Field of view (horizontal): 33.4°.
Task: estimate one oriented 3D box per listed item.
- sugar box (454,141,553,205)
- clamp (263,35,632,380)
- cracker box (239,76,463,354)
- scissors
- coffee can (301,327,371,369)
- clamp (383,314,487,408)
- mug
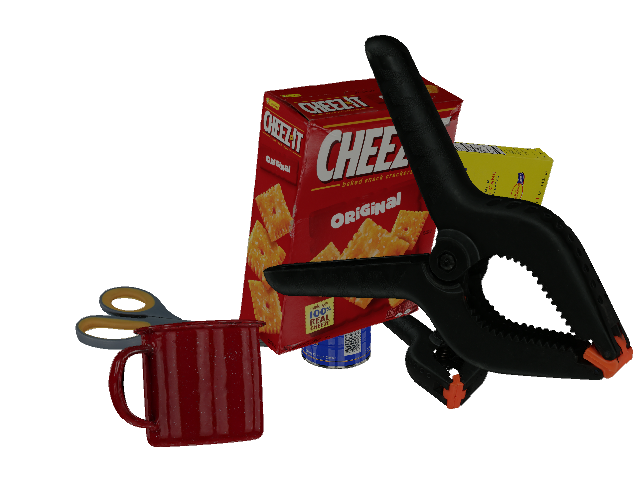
[{"bbox_3d":[0.187,-0.069,1.296,0.176,0.093,0.048,1,25,-20],"label":"sugar box"},{"bbox_3d":[0.073,-0.003,0.566,0.210,0.165,0.036,29,25,25],"label":"clamp"},{"bbox_3d":[0.025,-0.024,0.904,0.163,0.214,0.072,-13,35,-35],"label":"cracker box"},{"bbox_3d":[-0.127,0.074,1.007,0.201,0.016,0.096,-1,33,-8],"label":"scissors"},{"bbox_3d":[0.023,0.098,1.522,0.103,0.140,0.103,0,21,0],"label":"coffee can"},{"bbox_3d":[0.129,0.104,1.047,0.120,0.039,0.171,-7,30,-8],"label":"clamp"},{"bbox_3d":[-0.091,0.100,0.737,0.117,0.081,0.093,3,-11,-40],"label":"mug"}]
